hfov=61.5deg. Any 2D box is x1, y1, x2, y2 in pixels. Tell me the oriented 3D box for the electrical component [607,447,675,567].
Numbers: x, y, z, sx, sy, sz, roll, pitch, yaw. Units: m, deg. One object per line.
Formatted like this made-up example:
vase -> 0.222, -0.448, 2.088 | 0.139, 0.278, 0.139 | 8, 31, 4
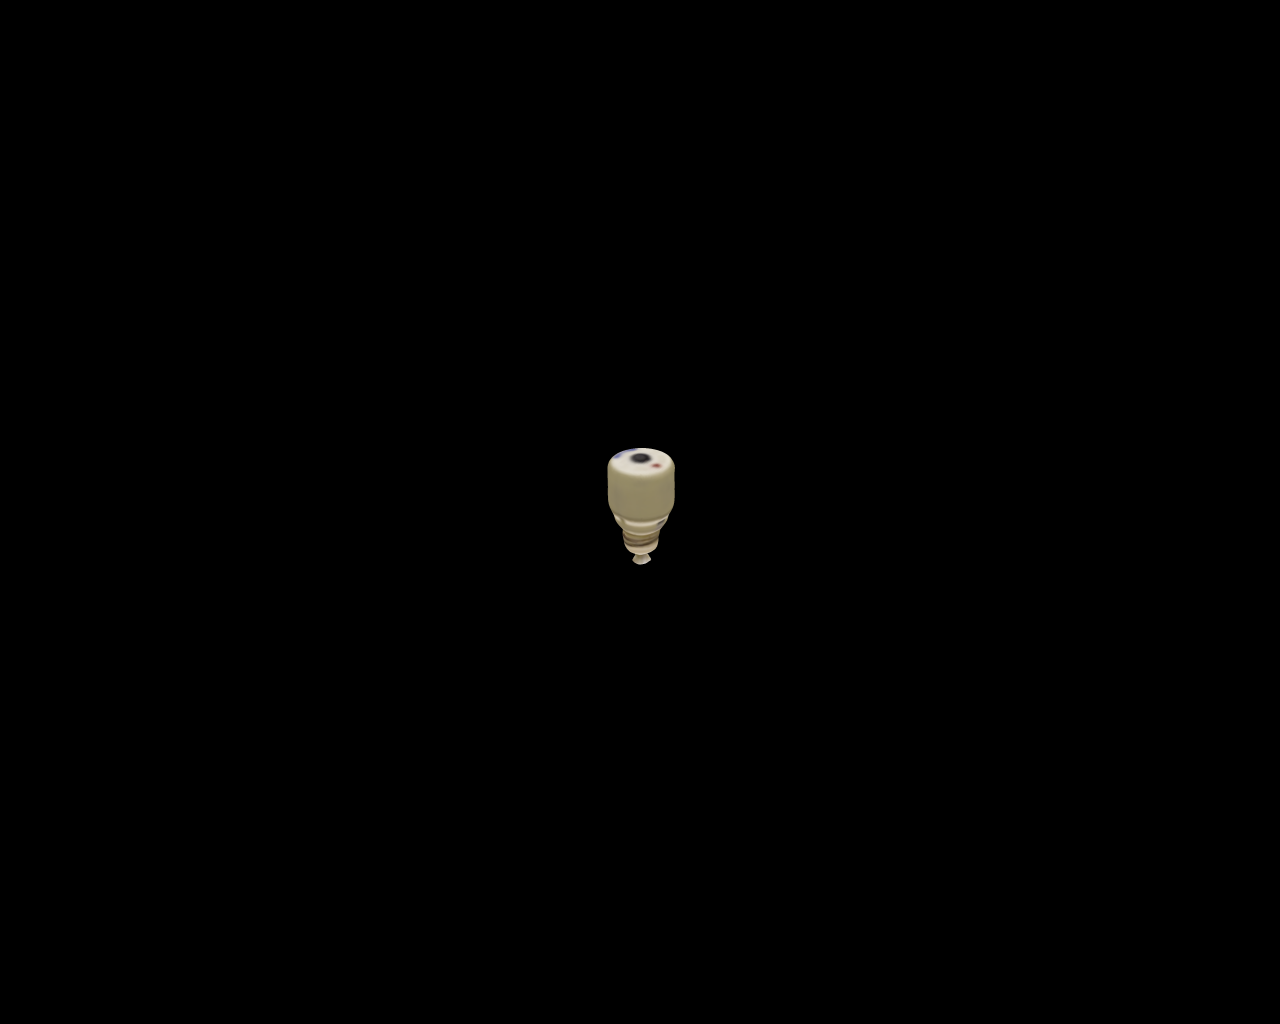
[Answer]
electrical component -> 0.001, -0.003, 0.650 | 0.040, 0.078, 0.040 | 0, 31, 0
